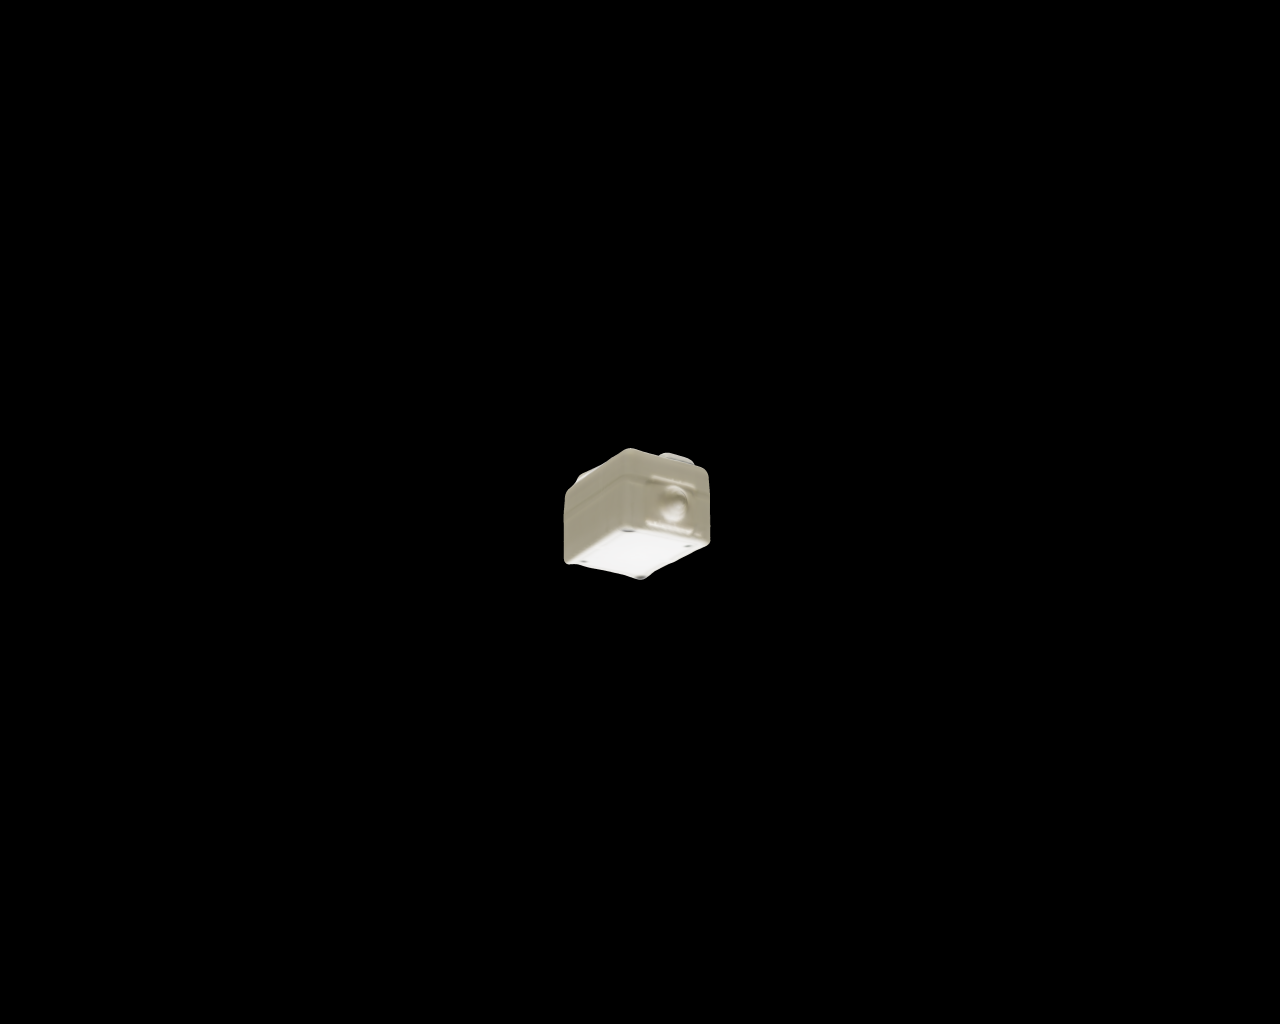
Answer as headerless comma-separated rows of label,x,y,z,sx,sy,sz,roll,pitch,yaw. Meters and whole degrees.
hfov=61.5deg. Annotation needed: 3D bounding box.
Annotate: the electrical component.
electrical component,0.001,-0.003,0.650,0.062,0.061,0.096,13,-26,-29
